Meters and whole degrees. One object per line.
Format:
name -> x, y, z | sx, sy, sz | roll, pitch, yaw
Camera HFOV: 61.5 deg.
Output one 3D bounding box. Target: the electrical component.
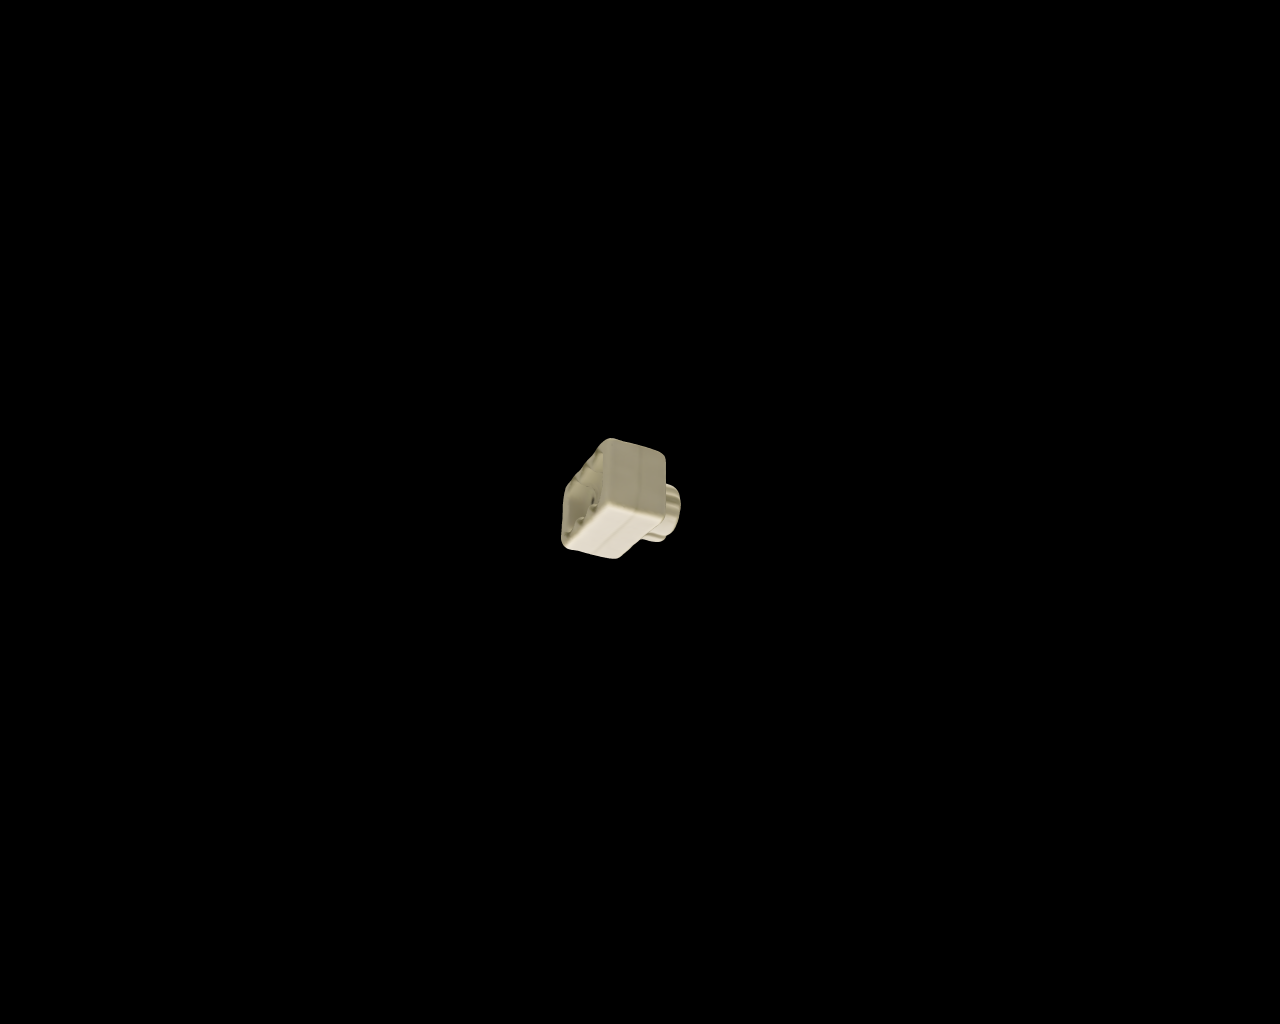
electrical component -> 0.001, -0.003, 0.650 | 0.077, 0.047, 0.065 | 14, -32, -24
